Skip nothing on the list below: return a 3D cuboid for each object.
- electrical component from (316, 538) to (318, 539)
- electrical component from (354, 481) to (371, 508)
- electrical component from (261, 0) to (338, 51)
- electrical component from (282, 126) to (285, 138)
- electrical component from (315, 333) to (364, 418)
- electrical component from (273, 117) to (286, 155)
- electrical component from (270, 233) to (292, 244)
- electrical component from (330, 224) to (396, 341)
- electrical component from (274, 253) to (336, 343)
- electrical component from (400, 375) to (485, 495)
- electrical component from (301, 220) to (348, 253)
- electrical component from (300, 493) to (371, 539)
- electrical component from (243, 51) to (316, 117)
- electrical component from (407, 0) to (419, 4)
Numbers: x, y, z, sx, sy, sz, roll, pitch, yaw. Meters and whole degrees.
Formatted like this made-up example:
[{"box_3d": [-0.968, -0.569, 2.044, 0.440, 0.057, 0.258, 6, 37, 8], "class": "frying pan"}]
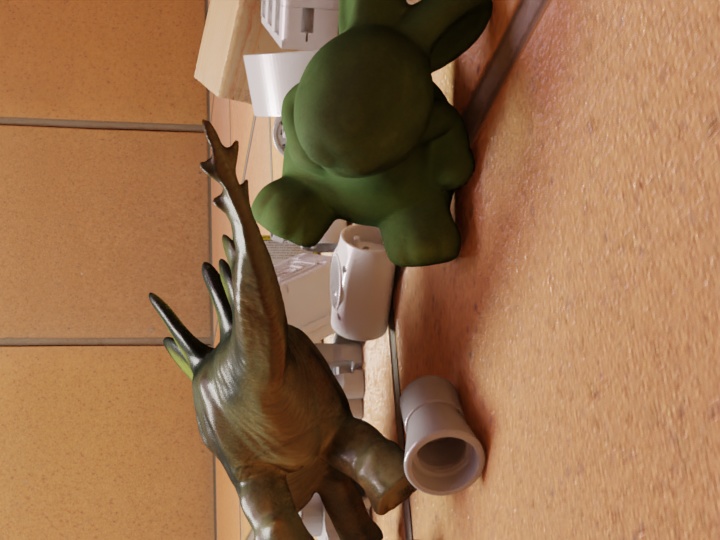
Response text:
[{"box_3d": [-0.028, 0.273, 0.906, 0.057, 0.058, 0.078, 109, 158, -51], "class": "electrical component"}, {"box_3d": [-0.002, 0.165, 0.832, 0.046, 0.040, 0.040, 99, 167, -61], "class": "electrical component"}, {"box_3d": [-0.024, -0.209, 0.825, 0.150, 0.089, 0.061, -118, 31, -67], "class": "electrical component"}, {"box_3d": [-0.038, -0.126, 0.962, 0.048, 0.062, 0.048, -179, 90, -79], "class": "electrical component"}, {"box_3d": [-0.030, 0.092, 0.926, 0.058, 0.057, 0.078, 114, 154, -63], "class": "electrical component"}, {"box_3d": [-0.065, -0.144, 1.122, 0.047, 0.055, 0.055, -116, 29, -74], "class": "electrical component"}, {"box_3d": [-0.061, -0.055, 1.089, 0.078, 0.057, 0.058, 117, 152, -66], "class": "electrical component"}, {"box_3d": [0.000, 0.000, 0.811, 0.079, 0.044, 0.077, -108, 21, -58], "class": "electrical component"}, {"box_3d": [-0.056, 0.027, 0.946, 0.113, 0.078, 0.057, 8, 121, 68], "class": "electrical component"}, {"box_3d": [0.043, 0.089, 0.605, 0.065, 0.044, 0.044, -101, 15, -62], "class": "electrical component"}, {"box_3d": [-0.034, -0.061, 0.966, 0.079, 0.043, 0.077, 87, -178, -79], "class": "electrical component"}, {"box_3d": [-0.032, 0.201, 0.888, 0.052, 0.074, 0.138, 103, 164, -46], "class": "electrical component"}, {"box_3d": [-0.036, -0.144, 0.855, 0.108, 0.108, 0.060, -135, 41, -75], "class": "electrical component"}, {"box_3d": [0.018, -0.162, 0.716, 0.055, 0.050, 0.089, -108, 22, -58], "class": "electrical component"}]
